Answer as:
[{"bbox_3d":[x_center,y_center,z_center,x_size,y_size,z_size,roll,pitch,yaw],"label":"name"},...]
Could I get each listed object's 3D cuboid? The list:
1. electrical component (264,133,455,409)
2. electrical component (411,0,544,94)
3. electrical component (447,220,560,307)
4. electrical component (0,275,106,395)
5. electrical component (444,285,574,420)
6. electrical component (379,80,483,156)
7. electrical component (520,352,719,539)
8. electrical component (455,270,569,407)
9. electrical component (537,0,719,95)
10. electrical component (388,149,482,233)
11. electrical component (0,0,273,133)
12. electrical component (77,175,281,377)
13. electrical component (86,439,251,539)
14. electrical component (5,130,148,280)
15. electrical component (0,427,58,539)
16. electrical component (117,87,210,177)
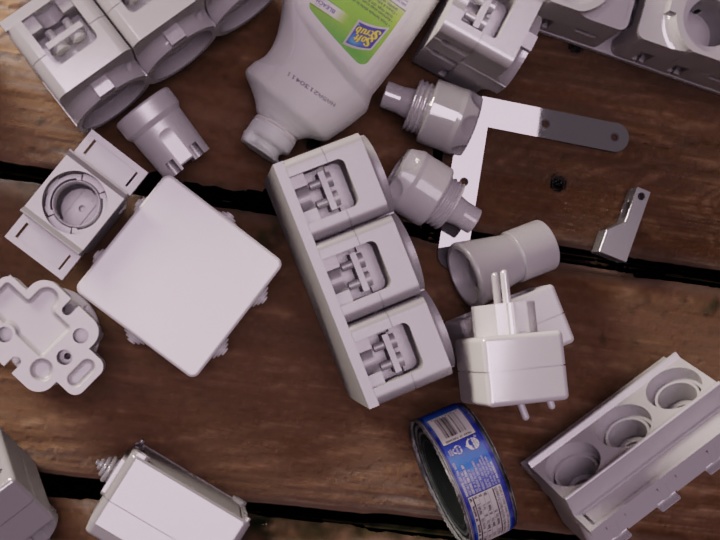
[{"bbox_3d":[0.000,0.000,0.654,0.062,0.089,0.150,-22,91,-9],"label":"electrical component"},{"bbox_3d":[0.075,-0.147,0.671,0.056,0.089,0.050,28,84,-7],"label":"electrical component"},{"bbox_3d":[0.095,-0.007,0.693,0.065,0.044,0.044,-20,91,-18],"label":"electrical component"},{"bbox_3d":[-0.186,0.038,0.641,0.078,0.057,0.058,44,82,-5],"label":"electrical component"},{"bbox_3d":[0.101,0.057,0.689,0.066,0.047,0.076,-21,90,-10],"label":"electrical component"},{"bbox_3d":[0.044,-0.102,0.689,0.062,0.043,0.043,20,85,-2],"label":"electrical component"},{"bbox_3d":[0.177,0.118,0.687,0.121,0.079,0.063,-35,122,-8],"label":"electrical component"},{"bbox_3d":[0.085,0.039,0.629,0.047,0.066,0.076,-5,86,-9],"label":"electrical component"},{"bbox_3d":[0.183,-0.198,0.704,0.186,0.060,0.105,17,86,-8],"label":"electrical component"},{"bbox_3d":[0.048,-0.047,0.687,0.062,0.043,0.043,31,84,-8],"label":"electrical component"},{"bbox_3d":[-0.125,-0.152,0.639,0.150,0.089,0.061,-38,90,-8],"label":"electrical component"},{"bbox_3d":[-0.110,0.004,0.658,0.100,0.048,0.099,38,83,-6],"label":"electrical component"},{"bbox_3d":[-0.122,0.147,0.645,0.096,0.062,0.061,32,84,-6],"label":"electrical component"},{"bbox_3d":[-0.168,-0.038,0.644,0.042,0.064,0.081,39,83,-7],"label":"electrical component"},{"bbox_3d":[-0.205,0.144,0.635,0.047,0.066,0.076,-38,123,-8],"label":"electrical component"},{"bbox_3d":[-0.121,-0.083,0.665,0.040,0.040,0.046,-39,100,-8],"label":"electrical component"}]
